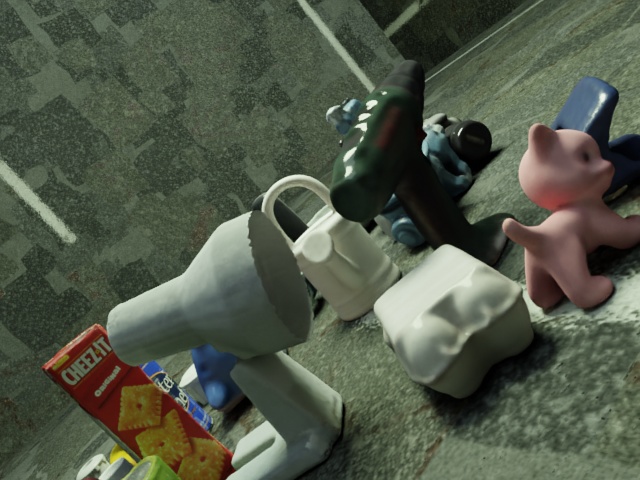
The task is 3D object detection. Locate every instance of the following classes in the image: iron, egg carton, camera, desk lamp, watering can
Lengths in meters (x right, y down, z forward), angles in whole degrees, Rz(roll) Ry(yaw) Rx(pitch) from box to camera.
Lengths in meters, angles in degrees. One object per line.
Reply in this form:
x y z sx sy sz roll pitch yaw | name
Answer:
-0.138 0.140 0.834 0.118 0.141 0.258 -41 10 -2 | iron
0.103 0.062 0.468 0.107 0.069 0.150 -41 10 2 | egg carton
0.201 -0.148 0.927 0.143 0.101 0.136 -43 10 -10 | camera
-0.071 0.106 0.513 0.203 0.213 0.118 -38 10 15 | desk lamp
0.008 0.001 0.730 0.101 0.194 0.172 -43 10 -14 | watering can

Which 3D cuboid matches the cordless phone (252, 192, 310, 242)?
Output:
-0.069 0.010 1.016 0.147 0.185 0.094 -36 11 28 | cordless phone

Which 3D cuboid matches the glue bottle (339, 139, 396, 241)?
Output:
0.085 -0.085 0.879 0.078 0.173 0.037 -48 12 -33 | glue bottle

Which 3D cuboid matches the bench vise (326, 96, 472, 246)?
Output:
0.105 -0.121 0.821 0.121 0.220 0.208 -35 12 31 | bench vise

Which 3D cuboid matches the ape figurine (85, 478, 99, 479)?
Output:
-0.236 0.303 0.637 0.076 0.092 0.077 -48 12 -34 | ape figurine

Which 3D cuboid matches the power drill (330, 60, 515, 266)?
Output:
0.109 -0.067 0.603 0.075 0.208 0.230 -31 14 46 | power drill

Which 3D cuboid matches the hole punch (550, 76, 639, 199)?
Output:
0.242 -0.088 0.533 0.101 0.091 0.109 -37 10 20 | hole punch

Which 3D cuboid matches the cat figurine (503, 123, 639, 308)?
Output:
0.180 -0.030 0.433 0.128 0.118 0.067 -46 11 -26 | cat figurine

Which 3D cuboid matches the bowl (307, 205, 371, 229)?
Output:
0.050 -0.040 1.109 0.167 0.075 0.167 -39 10 9 | bowl
